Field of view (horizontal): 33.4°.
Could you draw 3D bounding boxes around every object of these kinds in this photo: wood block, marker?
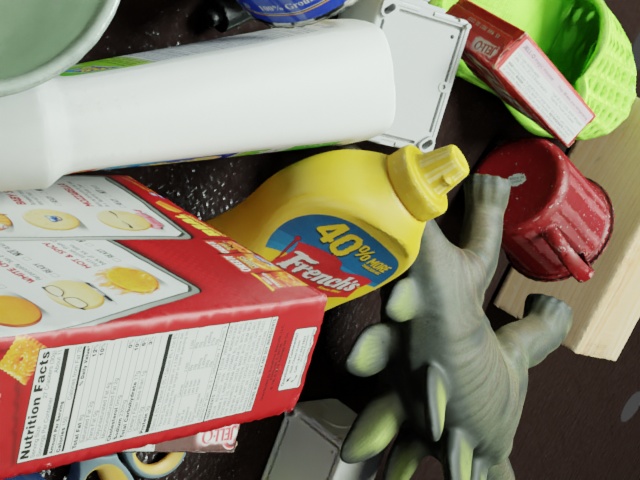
[{"bbox_3d":[0.245,-0.012,0.900,0.090,0.091,0.206,15,103,-51],"label":"wood block"},{"bbox_3d":[-0.014,-0.141,0.591,0.120,0.020,0.020,-29,133,-31],"label":"marker"}]

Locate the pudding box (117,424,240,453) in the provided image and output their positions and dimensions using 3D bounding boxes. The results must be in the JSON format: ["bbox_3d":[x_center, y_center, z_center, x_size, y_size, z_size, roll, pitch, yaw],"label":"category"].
[{"bbox_3d":[-0.108,0.083,0.566,0.113,0.090,0.039,18,86,-52],"label":"pudding box"}]

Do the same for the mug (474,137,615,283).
[{"bbox_3d":[0.167,-0.017,0.799,0.093,0.117,0.081,-35,140,17],"label":"mug"}]

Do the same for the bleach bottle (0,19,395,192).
[{"bbox_3d":[-0.088,-0.063,0.516,0.250,0.103,0.068,-14,102,-34],"label":"bleach bottle"}]

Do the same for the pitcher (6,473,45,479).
[{"bbox_3d":[-0.129,0.212,0.526,0.144,0.243,0.149,-16,126,-40],"label":"pitcher"}]

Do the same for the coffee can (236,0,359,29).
[{"bbox_3d":[-0.035,-0.176,0.477,0.103,0.103,0.140,-56,142,-3],"label":"coffee can"}]

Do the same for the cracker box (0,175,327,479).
[{"bbox_3d":[-0.130,0.029,0.464,0.213,0.164,0.072,-5,116,-46],"label":"cracker box"}]

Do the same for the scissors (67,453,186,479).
[{"bbox_3d":[-0.129,0.101,0.634,0.096,0.016,0.202,-34,135,-32],"label":"scissors"}]

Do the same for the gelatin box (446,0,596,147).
[{"bbox_3d":[0.119,-0.103,0.656,0.030,0.073,0.089,-48,128,7],"label":"gelatin box"}]

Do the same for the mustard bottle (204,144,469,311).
[{"bbox_3d":[-0.004,0.001,0.587,0.192,0.058,0.096,-30,134,23],"label":"mustard bottle"}]
